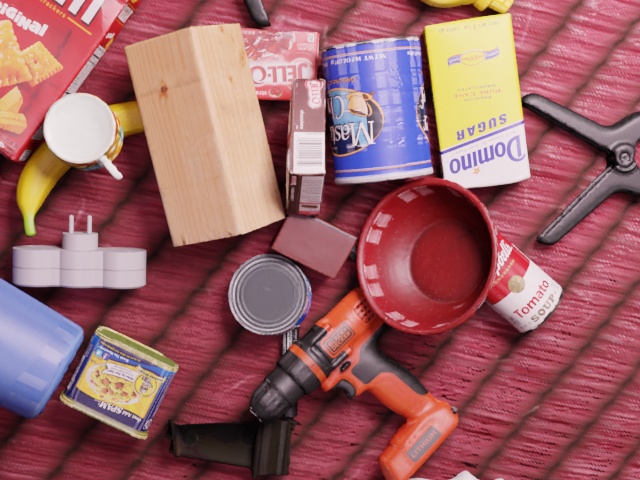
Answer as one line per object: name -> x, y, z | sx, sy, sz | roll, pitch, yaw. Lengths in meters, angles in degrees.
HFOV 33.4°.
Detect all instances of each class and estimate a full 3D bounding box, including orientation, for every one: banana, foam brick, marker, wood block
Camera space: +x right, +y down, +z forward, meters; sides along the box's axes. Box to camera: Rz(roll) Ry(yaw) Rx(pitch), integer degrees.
banana -> -0.249, -0.091, 1.115 | 0.198, 0.037, 0.069 | -43, 90, -4
foam brick -> -0.007, 0.001, 1.134 | 0.078, 0.053, 0.051 | 26, 93, -5
marker -> -0.032, 0.138, 1.162 | 0.020, 0.020, 0.121 | 1, 95, -4
wood block -> -0.115, -0.107, 1.083 | 0.091, 0.090, 0.206 | -9, 98, 30

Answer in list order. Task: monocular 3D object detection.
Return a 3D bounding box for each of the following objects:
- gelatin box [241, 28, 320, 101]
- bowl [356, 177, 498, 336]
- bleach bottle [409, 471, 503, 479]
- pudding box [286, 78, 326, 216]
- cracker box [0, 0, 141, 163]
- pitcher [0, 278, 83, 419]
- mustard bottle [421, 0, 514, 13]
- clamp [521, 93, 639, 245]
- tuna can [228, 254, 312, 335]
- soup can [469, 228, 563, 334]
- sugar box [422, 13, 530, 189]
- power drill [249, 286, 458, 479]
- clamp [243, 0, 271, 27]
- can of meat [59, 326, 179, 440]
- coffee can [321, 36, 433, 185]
gelatin box -> -0.047, -0.184, 1.125 | 0.089, 0.030, 0.073 | 3, 96, -4
bowl -> 0.119, 0.019, 1.098 | 0.162, 0.055, 0.162 | -5, 80, 32
bleach bottle -> 0.083, 0.302, 1.165 | 0.250, 0.068, 0.102 | -16, 98, -4
pudding box -> -0.014, -0.094, 1.084 | 0.039, 0.090, 0.113 | 3, 64, -1
cracker box -> -0.312, -0.210, 1.085 | 0.164, 0.072, 0.214 | 36, 92, -7
pitcher -> -0.375, 0.089, 1.091 | 0.242, 0.149, 0.145 | 30, 78, -9
mustard bottle -> 0.121, -0.299, 1.110 | 0.191, 0.058, 0.096 | 35, 91, -7
clamp -> 0.318, -0.097, 1.154 | 0.210, 0.036, 0.164 | -15, 95, -1
tuna can -> -0.052, 0.059, 1.135 | 0.086, 0.033, 0.086 | -1, 83, 9
soup can -> 0.201, 0.044, 1.144 | 0.102, 0.068, 0.068 | 41, 92, -7
sugar box -> 0.166, -0.144, 1.131 | 0.093, 0.048, 0.176 | -8, 94, 5
power drill -> 0.041, 0.171, 1.138 | 0.184, 0.057, 0.187 | -44, 99, -11
clamp -> -0.087, -0.304, 1.107 | 0.171, 0.039, 0.120 | 28, 88, 0
can of meat -> -0.211, 0.150, 1.134 | 0.102, 0.057, 0.084 | 27, 91, -7
coffee can -> 0.059, -0.132, 1.100 | 0.102, 0.103, 0.140 | -7, 96, -3
